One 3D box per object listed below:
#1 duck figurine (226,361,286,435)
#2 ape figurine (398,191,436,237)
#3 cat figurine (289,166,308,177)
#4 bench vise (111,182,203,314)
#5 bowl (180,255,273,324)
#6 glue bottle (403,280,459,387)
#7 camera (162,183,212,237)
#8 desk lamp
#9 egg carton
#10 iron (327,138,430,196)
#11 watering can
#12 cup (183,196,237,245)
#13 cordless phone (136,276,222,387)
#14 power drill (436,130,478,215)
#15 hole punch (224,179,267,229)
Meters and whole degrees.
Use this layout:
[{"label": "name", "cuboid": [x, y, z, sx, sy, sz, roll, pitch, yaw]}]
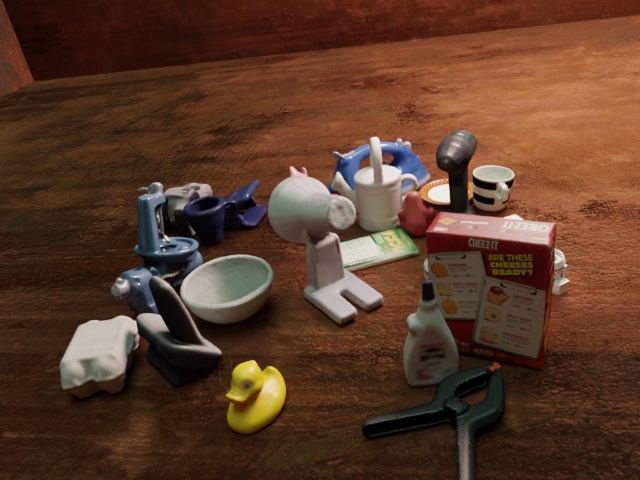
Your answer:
[{"label": "duck figurine", "cuboid": [-0.095, 0.209, 0.812, 0.077, 0.086, 0.105, 11, 36, 31]}, {"label": "ape figurine", "cuboid": [0.198, -0.059, 1.185, 0.077, 0.092, 0.076, 5, 33, 23]}, {"label": "cat figurine", "cuboid": [-0.044, -0.124, 1.338, 0.067, 0.118, 0.128, -2, 31, 13]}, {"label": "bench vise", "cuboid": [-0.303, 0.018, 1.064, 0.121, 0.220, 0.207, -3, 31, 11]}, {"label": "bowl", "cuboid": [-0.161, 0.100, 1.030, 0.167, 0.075, 0.167, -7, 30, 4]}, {"label": "glue bottle", "cuboid": [0.151, 0.128, 0.794, 0.078, 0.173, 0.037, -11, 30, -3]}, {"label": "camera", "cuboid": [-0.341, -0.082, 1.367, 0.136, 0.101, 0.143, 0, 31, 15]}, {"label": "desk lamp", "cuboid": [0.009, 0.004, 1.007, 0.118, 0.214, 0.202, -25, 34, -25]}, {"label": "egg carton", "cuboid": [-0.357, 0.188, 0.939, 0.107, 0.069, 0.150, -9, 30, 0]}, {"label": "iron", "cuboid": [0.142, -0.171, 1.342, 0.259, 0.142, 0.118, -19, 31, -16]}, {"label": "watering can", "cuboid": [0.114, -0.120, 1.209, 0.173, 0.194, 0.100, -17, 31, -13]}, {"label": "cup", "cuboid": [-0.236, -0.042, 1.275, 0.118, 0.095, 0.091, -13, 30, -7]}, {"label": "cordless phone", "cuboid": [-0.239, 0.121, 0.904, 0.147, 0.185, 0.094, 20, 41, 41]}, {"label": "power drill", "cuboid": [0.274, -0.116, 1.144, 0.075, 0.209, 0.230, 3, 32, 20]}, {"label": "hole punch", "cuboid": [-0.188, -0.085, 1.339, 0.101, 0.091, 0.109, 0, 31, 16]}]
